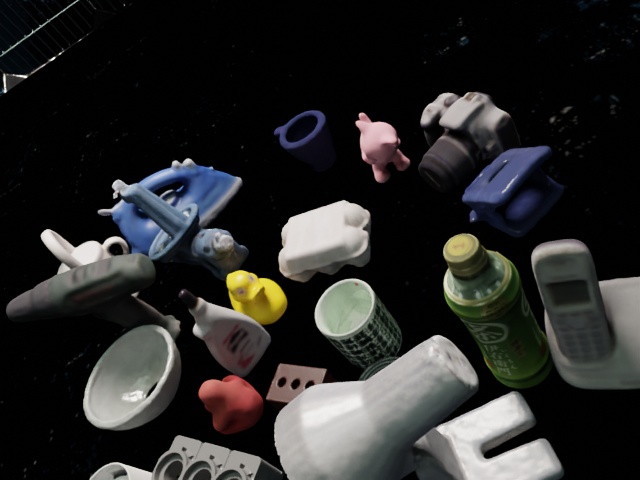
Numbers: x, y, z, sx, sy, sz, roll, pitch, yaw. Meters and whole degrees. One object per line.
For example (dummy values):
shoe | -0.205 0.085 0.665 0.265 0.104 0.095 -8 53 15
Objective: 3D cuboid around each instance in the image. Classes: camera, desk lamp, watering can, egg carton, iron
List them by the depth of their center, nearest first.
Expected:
desk lamp | 0.092 0.182 0.535 0.203 0.214 0.117 -30 41 9
camera | 0.196 -0.148 0.847 0.137 0.101 0.142 -47 41 -9
egg carton | 0.008 0.003 0.870 0.150 0.070 0.107 -18 45 22
watering can | -0.434 0.057 1.045 0.100 0.195 0.173 10 60 41
iron | -0.289 -0.080 1.106 0.258 0.142 0.118 -38 41 0

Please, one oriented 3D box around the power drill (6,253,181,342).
power drill | -0.336 0.116 0.909 0.229 0.209 0.075 -29 42 11

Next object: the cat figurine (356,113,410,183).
cat figurine | 0.092 -0.160 0.920 0.067 0.118 0.127 -30 41 10

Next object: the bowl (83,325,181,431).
bowl | -0.270 0.218 0.871 0.167 0.075 0.167 -20 44 21

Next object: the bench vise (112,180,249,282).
bench vise | -0.229 -0.029 0.956 0.206 0.220 0.121 -9 49 30

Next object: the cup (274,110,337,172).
cup | -0.022 -0.169 1.029 0.117 0.095 0.092 7 58 40

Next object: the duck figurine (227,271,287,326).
duck figurine | -0.110 0.079 0.874 0.104 0.086 0.077 16 64 43

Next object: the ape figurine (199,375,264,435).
ape figurine | -0.124 0.212 0.758 0.075 0.092 0.078 1 54 37

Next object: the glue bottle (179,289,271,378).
glue bottle | -0.138 0.120 0.790 0.037 0.174 0.078 13 62 42

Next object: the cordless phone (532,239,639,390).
cordless phone | 0.279 0.062 0.531 0.147 0.186 0.094 -13 47 26

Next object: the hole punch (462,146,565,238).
hole punch | 0.245 -0.072 0.751 0.109 0.091 0.100 -46 41 -8
